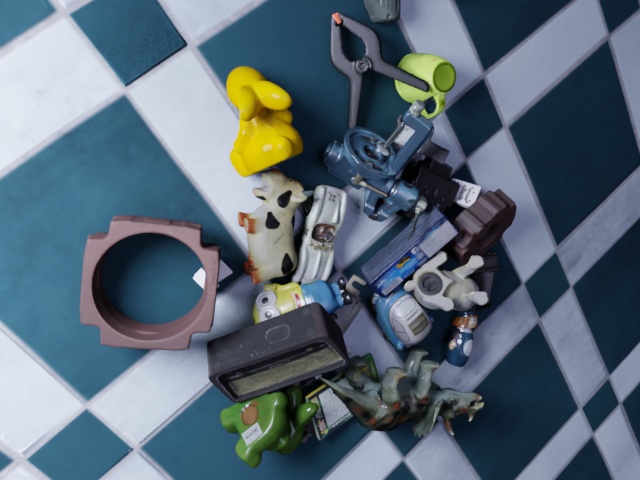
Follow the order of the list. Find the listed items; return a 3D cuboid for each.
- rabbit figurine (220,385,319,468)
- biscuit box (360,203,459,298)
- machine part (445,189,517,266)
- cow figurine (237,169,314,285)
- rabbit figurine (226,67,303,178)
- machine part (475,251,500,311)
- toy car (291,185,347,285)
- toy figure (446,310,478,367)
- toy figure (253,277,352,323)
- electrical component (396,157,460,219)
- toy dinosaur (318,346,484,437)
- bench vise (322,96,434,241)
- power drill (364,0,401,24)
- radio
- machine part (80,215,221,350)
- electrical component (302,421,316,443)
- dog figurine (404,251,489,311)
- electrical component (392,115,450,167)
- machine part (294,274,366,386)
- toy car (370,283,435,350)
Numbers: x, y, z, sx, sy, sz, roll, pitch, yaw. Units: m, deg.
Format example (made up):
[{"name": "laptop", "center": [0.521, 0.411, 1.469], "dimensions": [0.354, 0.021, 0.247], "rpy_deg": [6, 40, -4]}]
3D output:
[{"name": "rabbit figurine", "center": [-0.085, 0.349, 1.034], "dimensions": [0.159, 0.121, 0.170], "rpy_deg": [-46, 140, -7]}, {"name": "biscuit box", "center": [0.173, 0.022, 1.066], "dimensions": [0.202, 0.063, 0.059], "rpy_deg": [-42, 126, 10]}, {"name": "machine part", "center": [0.339, -0.023, 1.134], "dimensions": [0.179, 0.056, 0.179], "rpy_deg": [-32, 150, -21]}, {"name": "cow figurine", "center": [-0.077, -0.028, 0.950], "dimensions": [0.127, 0.086, 0.194], "rpy_deg": [-11, 108, -25]}, {"name": "rabbit figurine", "center": [-0.105, -0.201, 0.872], "dimensions": [0.122, 0.162, 0.173], "rpy_deg": [-21, 94, -9]}, {"name": "machine part", "center": [0.378, 0.094, 1.240], "dimensions": [0.084, 0.039, 0.138], "rpy_deg": [-4, 102, -31]}, {"name": "toy car", "center": [-0.002, -0.003, 1.010], "dimensions": [0.073, 0.056, 0.201], "rpy_deg": [11, 97, -29]}, {"name": "toy figure", "center": [0.330, 0.211, 1.234], "dimensions": [0.064, 0.058, 0.154], "rpy_deg": [-2, 106, -69]}, {"name": "toy figure", "center": [-0.034, 0.122, 0.986], "dimensions": [0.180, 0.082, 0.089], "rpy_deg": [-14, 133, -7]}, {"name": "electrical component", "center": [0.217, -0.099, 1.099], "dimensions": [0.115, 0.058, 0.134], "rpy_deg": [18, 94, -31]}, {"name": "toy dinosaur", "center": [0.150, 0.336, 1.122], "dimensions": [0.405, 0.131, 0.192], "rpy_deg": [1, 98, -30]}, {"name": "bench vise", "center": [0.130, -0.142, 0.963], "dimensions": [0.223, 0.240, 0.129], "rpy_deg": [37, 42, -1]}, {"name": "power drill", "center": [0.157, -0.512, 0.957], "dimensions": [0.207, 0.086, 0.231], "rpy_deg": [-14, 110, -28]}, {"name": "radio", "center": [-0.076, 0.199, 0.941], "dimensions": [0.230, 0.073, 0.131], "rpy_deg": [-22, 140, 5]}, {"name": "machine part", "center": [-0.264, 0.065, 0.851], "dimensions": [0.201, 0.087, 0.201], "rpy_deg": [6, 97, -13]}, {"name": "electrical component", "center": [-0.020, 0.373, 1.110], "dimensions": [0.063, 0.021, 0.094], "rpy_deg": [39, 84, -29]}, {"name": "dog figurine", "center": [0.259, 0.109, 1.133], "dimensions": [0.172, 0.190, 0.121], "rpy_deg": [8, 71, 6]}, {"name": "electrical component", "center": [0.189, -0.183, 1.037], "dimensions": [0.119, 0.047, 0.075], "rpy_deg": [25, 88, 6]}, {"name": "machine part", "center": [0.008, 0.172, 1.046], "dimensions": [0.079, 0.079, 0.243], "rpy_deg": [36, 85, -29]}, {"name": "toy car", "center": [0.182, 0.160, 1.118], "dimensions": [0.109, 0.103, 0.161], "rpy_deg": [-38, 118, -16]}]
